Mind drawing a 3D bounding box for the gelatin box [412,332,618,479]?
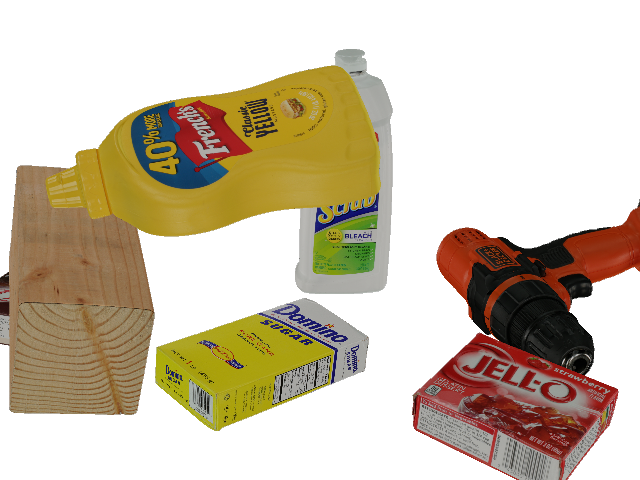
[{"bbox_3d":[0.106,0.092,0.584,0.089,0.030,0.073,22,36,29],"label":"gelatin box"}]

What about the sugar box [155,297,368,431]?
[{"bbox_3d":[-0.051,0.107,0.967,0.175,0.048,0.093,-20,36,-37],"label":"sugar box"}]

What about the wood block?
[{"bbox_3d":[-0.185,0.031,0.802,0.090,0.091,0.206,4,28,-19],"label":"wood block"}]

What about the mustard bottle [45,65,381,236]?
[{"bbox_3d":[-0.066,-0.048,0.636,0.191,0.096,0.058,-13,-41,-7],"label":"mustard bottle"}]

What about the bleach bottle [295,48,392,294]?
[{"bbox_3d":[0.022,-0.069,1.091,0.102,0.251,0.068,0,25,1],"label":"bleach bottle"}]

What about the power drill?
[{"bbox_3d":[0.198,0.030,0.765,0.187,0.057,0.184,-9,28,-16],"label":"power drill"}]

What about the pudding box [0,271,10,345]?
[{"bbox_3d":[-0.269,0.066,1.002,0.114,0.039,0.090,5,20,19],"label":"pudding box"}]
